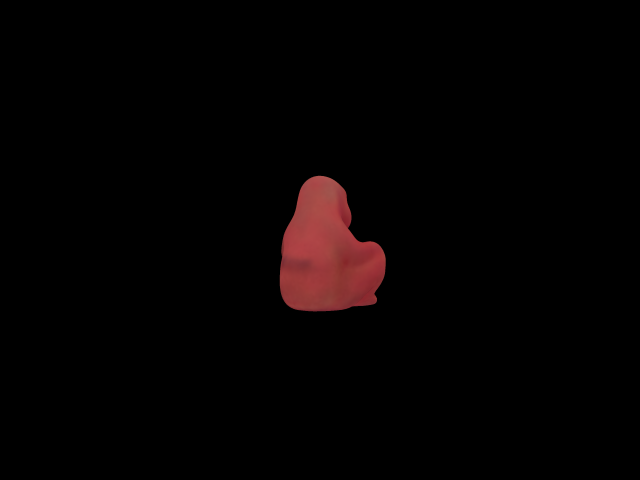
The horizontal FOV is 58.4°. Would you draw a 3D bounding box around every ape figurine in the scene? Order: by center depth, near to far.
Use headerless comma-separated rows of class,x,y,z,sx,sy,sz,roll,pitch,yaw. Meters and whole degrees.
ape figurine,0.004,0.001,0.400,0.077,0.092,0.076,2,3,43
